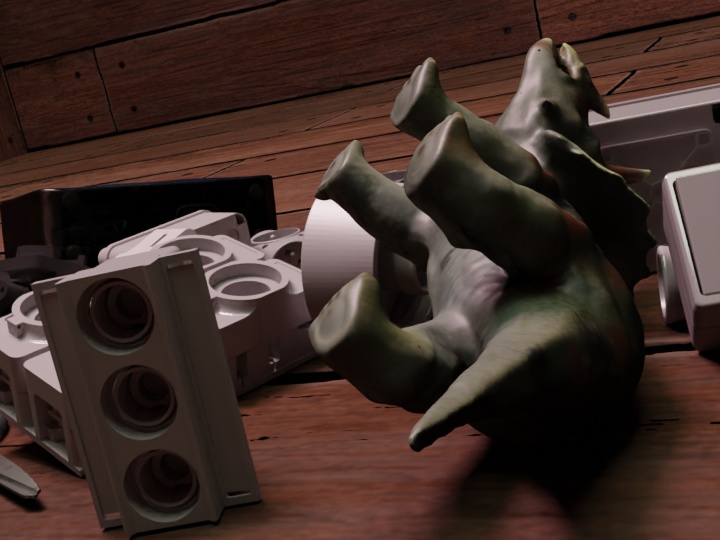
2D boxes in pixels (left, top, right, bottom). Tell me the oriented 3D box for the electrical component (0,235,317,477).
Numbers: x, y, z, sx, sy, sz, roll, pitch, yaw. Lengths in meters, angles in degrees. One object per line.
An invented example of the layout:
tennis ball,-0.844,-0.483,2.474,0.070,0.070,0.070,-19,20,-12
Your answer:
electrical component,-0.124,0.039,0.662,0.105,0.060,0.186,23,35,39

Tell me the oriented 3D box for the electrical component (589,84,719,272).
electrical component,0.199,-0.058,0.710,0.109,0.108,0.056,-9,17,18

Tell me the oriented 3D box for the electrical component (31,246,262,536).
electrical component,-0.097,0.054,0.510,0.079,0.121,0.063,-12,11,7

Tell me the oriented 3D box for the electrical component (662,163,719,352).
electrical component,0.192,-0.005,0.541,0.062,0.096,0.061,-11,-30,11

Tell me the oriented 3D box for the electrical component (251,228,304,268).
electrical component,-0.049,-0.013,0.902,0.079,0.044,0.077,-18,14,-18

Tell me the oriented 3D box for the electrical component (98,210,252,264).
electrical component,-0.142,0.003,0.854,0.057,0.078,0.113,3,21,42

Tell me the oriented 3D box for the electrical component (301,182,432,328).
electrical component,0.016,-0.005,0.684,0.060,0.108,0.108,2,19,29

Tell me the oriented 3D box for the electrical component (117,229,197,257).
electrical component,-0.152,0.015,0.760,0.089,0.050,0.056,-44,26,-28

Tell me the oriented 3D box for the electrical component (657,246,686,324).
electrical component,0.201,0.005,0.598,0.065,0.044,0.044,-6,15,11
